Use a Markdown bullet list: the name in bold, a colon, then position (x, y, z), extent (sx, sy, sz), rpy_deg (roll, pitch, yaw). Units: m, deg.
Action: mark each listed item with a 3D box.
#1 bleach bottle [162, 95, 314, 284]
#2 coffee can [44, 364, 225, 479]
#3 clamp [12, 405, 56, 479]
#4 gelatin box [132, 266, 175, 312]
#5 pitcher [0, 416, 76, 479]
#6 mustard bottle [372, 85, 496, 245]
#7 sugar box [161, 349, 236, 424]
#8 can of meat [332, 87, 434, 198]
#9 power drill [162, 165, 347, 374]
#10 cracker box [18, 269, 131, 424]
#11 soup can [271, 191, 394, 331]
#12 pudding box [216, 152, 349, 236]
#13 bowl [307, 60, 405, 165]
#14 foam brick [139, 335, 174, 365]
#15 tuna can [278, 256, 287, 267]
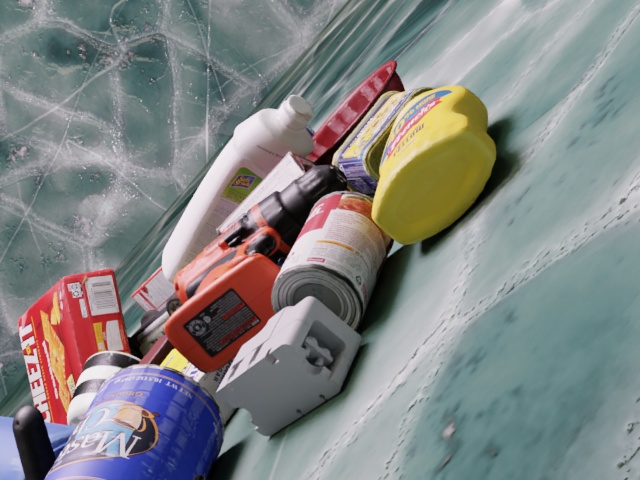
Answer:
- **bleach bottle**: position (-0.070, -0.044, 1.090), extent (0.251, 0.102, 0.068), rpy_deg (-54, 28, 36)
- **coffee can**: position (-0.133, 0.167, 0.740), extent (0.103, 0.102, 0.140), rpy_deg (-43, 12, 27)
- **clamp**: position (-0.194, 0.207, 0.789), extent (0.039, 0.120, 0.171), rpy_deg (-19, 51, 35)
- **gelatin box**: position (-0.184, 0.070, 1.332), extent (0.089, 0.073, 0.030), rpy_deg (-40, 7, 42)
- **pitcher**: position (-0.261, 0.219, 0.945), extent (0.243, 0.145, 0.149), rpy_deg (-10, 29, 48)
- **mustard bottle**: position (0.086, -0.070, 0.810), extent (0.096, 0.058, 0.191), rpy_deg (-47, 11, 21)
- **sugar box**: position (-0.113, 0.130, 0.933), extent (0.093, 0.048, 0.176), rpy_deg (-54, 11, -27)
- **can of meat**: position (0.067, -0.086, 0.942), extent (0.102, 0.057, 0.084), rpy_deg (-51, 13, -9)
- **power drill**: position (-0.052, 0.020, 0.874), extent (0.184, 0.057, 0.187), rpy_deg (-40, 12, 13)
- **cracker box**: position (-0.296, 0.143, 1.290), extent (0.071, 0.164, 0.214), rpy_deg (-7, -13, -32)
- **soup can**: position (0.011, 0.019, 0.771), extent (0.069, 0.068, 0.102), rpy_deg (-41, 13, 35)
- **pudding box**: position (-0.032, -0.027, 1.044), extent (0.114, 0.039, 0.089), rpy_deg (-47, -34, 17)
- **bowl**: position (0.042, -0.110, 1.117), extent (0.162, 0.055, 0.162), rpy_deg (-46, 11, 12)
- **foam brick**: position (-0.153, 0.136, 1.050), extent (0.078, 0.053, 0.051), rpy_deg (-55, 13, -28)
- **tuna can**: position (-0.007, 0.001, 0.989), extent (0.086, 0.033, 0.086), rpy_deg (-46, 11, 12)
